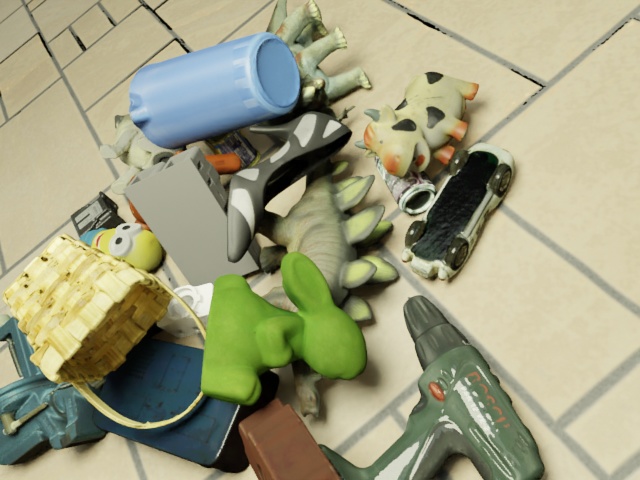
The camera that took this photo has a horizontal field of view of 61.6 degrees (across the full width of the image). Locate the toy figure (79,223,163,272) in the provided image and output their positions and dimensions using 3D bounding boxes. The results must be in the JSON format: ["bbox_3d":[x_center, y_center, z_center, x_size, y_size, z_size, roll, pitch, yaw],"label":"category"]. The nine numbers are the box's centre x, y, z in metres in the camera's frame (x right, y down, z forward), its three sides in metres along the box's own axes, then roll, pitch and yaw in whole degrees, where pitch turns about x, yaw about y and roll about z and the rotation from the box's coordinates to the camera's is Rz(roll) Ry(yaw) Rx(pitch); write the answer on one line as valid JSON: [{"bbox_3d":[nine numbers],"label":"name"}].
[{"bbox_3d":[-0.342,0.019,0.892,0.180,0.089,0.082,-11,69,31],"label":"toy figure"}]

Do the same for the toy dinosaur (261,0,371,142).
[{"bbox_3d":[-0.050,-0.301,0.930,0.192,0.131,0.405,-33,45,4],"label":"toy dinosaur"}]

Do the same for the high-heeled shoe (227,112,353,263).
[{"bbox_3d":[-0.036,-0.070,0.693,0.145,0.086,0.249,7,59,-1],"label":"high-heeled shoe"}]

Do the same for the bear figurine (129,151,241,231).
[{"bbox_3d":[-0.228,-0.070,0.885,0.196,0.132,0.120,-16,79,50],"label":"bear figurine"}]

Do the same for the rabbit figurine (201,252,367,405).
[{"bbox_3d":[-0.033,0.101,0.585,0.170,0.121,0.159,5,71,-5],"label":"rabbit figurine"}]

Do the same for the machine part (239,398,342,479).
[{"bbox_3d":[-0.022,0.249,0.531,0.056,0.179,0.180,-25,48,-21],"label":"machine part"}]

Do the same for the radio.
[{"bbox_3d":[-0.179,0.207,0.698,0.230,0.073,0.131,4,63,30],"label":"radio"}]

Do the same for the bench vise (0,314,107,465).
[{"bbox_3d":[-0.409,0.199,0.774,0.223,0.129,0.241,-41,68,22],"label":"bench vise"}]

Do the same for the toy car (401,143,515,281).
[{"bbox_3d":[0.178,-0.038,0.686,0.074,0.056,0.201,27,76,30],"label":"toy car"}]

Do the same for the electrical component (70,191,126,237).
[{"bbox_3d":[-0.418,-0.023,0.975,0.119,0.047,0.075,-37,51,-1],"label":"electrical component"}]

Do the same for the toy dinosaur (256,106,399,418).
[{"bbox_3d":[-0.001,-0.002,0.728,0.199,0.105,0.471,-11,58,13],"label":"toy dinosaur"}]

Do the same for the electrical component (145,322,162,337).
[{"bbox_3d":[-0.271,0.125,0.798,0.094,0.063,0.021,-30,51,5],"label":"electrical component"}]

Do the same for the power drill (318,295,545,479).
[{"bbox_3d":[0.096,0.190,0.566,0.207,0.085,0.232,-31,54,-12],"label":"power drill"}]

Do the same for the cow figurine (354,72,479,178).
[{"bbox_3d":[0.128,-0.156,0.714,0.127,0.085,0.195,23,52,6],"label":"cow figurine"}]

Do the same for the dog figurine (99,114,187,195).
[{"bbox_3d":[-0.306,-0.180,0.996,0.172,0.121,0.191,5,38,-8],"label":"dog figurine"}]
